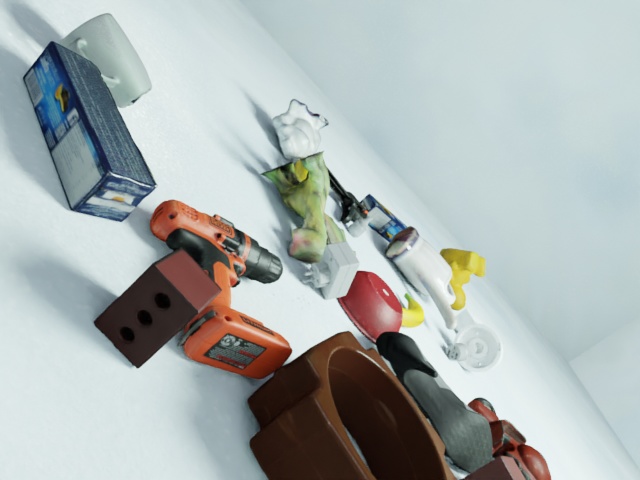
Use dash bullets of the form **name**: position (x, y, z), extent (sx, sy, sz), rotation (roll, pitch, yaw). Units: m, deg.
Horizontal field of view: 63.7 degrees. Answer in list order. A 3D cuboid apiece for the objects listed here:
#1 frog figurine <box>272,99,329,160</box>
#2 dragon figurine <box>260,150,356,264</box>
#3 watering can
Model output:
- **frog figurine**: position (-0.062, -0.248, 1.262), extent (0.135, 0.122, 0.163), rotation (46, 50, -39)
- **dragon figurine**: position (0.003, -0.050, 0.998), extent (0.242, 0.121, 0.414), rotation (65, 17, -5)
- **watering can**: position (0.264, 0.082, 1.292), extent (0.224, 0.103, 0.351), rotation (47, 16, -4)
